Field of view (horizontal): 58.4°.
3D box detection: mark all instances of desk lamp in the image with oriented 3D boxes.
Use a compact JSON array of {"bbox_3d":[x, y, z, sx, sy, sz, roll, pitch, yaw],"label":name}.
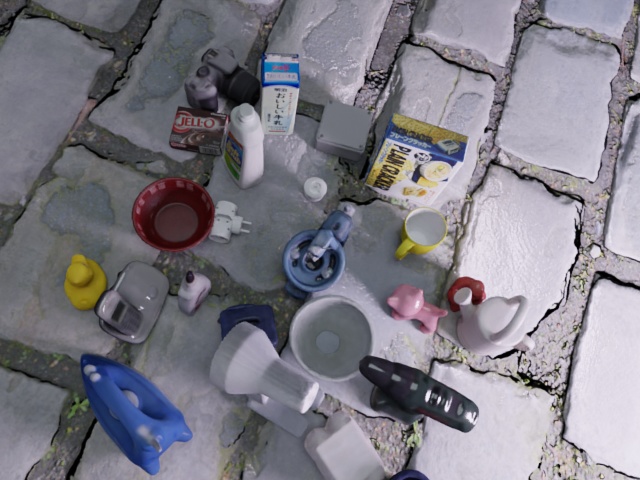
[{"bbox_3d":[-0.085,0.247,1.005,0.203,0.213,0.118,30,69,3],"label":"desk lamp"}]

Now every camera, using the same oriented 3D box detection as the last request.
[{"bbox_3d":[-0.204,-0.344,1.256,0.137,0.101,0.143,32,70,4],"label":"camera"}]

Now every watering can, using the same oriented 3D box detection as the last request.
[{"bbox_3d":[0.337,0.158,1.107,0.173,0.194,0.101,13,69,-3],"label":"watering can"}]

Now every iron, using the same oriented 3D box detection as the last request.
[{"bbox_3d":[-0.345,0.282,0.994,0.258,0.141,0.119,43,71,8],"label":"iron"}]

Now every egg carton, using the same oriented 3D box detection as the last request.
[{"bbox_3d":[0.047,0.397,1.048,0.107,0.069,0.150,-34,79,-17],"label":"egg carton"}]

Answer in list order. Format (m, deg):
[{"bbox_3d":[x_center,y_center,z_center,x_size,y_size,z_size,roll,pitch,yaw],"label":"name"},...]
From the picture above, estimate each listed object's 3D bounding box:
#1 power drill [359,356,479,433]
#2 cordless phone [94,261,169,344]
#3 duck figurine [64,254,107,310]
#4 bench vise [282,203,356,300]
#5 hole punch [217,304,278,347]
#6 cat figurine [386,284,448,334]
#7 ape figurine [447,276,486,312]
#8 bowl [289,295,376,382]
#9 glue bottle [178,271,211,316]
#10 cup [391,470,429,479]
[{"bbox_3d":[0.158,0.280,1.031,0.229,0.208,0.076,23,69,1],"label":"power drill"},{"bbox_3d":[-0.344,0.101,1.034,0.094,0.185,0.148,18,69,-1],"label":"cordless phone"},{"bbox_3d":[-0.449,0.077,1.081,0.077,0.086,0.104,-8,72,-10],"label":"duck figurine"},{"bbox_3d":[-0.001,0.000,1.100,0.121,0.219,0.207,16,69,-2],"label":"bench vise"},{"bbox_3d":[-0.139,0.170,1.090,0.109,0.091,0.101,-7,72,-10],"label":"hole punch"},{"bbox_3d":[0.191,0.130,1.137,0.128,0.117,0.067,22,69,0],"label":"cat figurine"},{"bbox_3d":[0.308,0.106,1.176,0.078,0.092,0.076,17,69,-2],"label":"ape figurine"},{"bbox_3d":[0.021,0.195,1.113,0.167,0.074,0.167,3,70,-7],"label":"bowl"},{"bbox_3d":[-0.236,0.088,1.061,0.037,0.173,0.078,27,69,2],"label":"glue bottle"},{"bbox_3d":[0.146,0.470,1.023,0.091,0.095,0.118,31,69,4],"label":"cup"}]
